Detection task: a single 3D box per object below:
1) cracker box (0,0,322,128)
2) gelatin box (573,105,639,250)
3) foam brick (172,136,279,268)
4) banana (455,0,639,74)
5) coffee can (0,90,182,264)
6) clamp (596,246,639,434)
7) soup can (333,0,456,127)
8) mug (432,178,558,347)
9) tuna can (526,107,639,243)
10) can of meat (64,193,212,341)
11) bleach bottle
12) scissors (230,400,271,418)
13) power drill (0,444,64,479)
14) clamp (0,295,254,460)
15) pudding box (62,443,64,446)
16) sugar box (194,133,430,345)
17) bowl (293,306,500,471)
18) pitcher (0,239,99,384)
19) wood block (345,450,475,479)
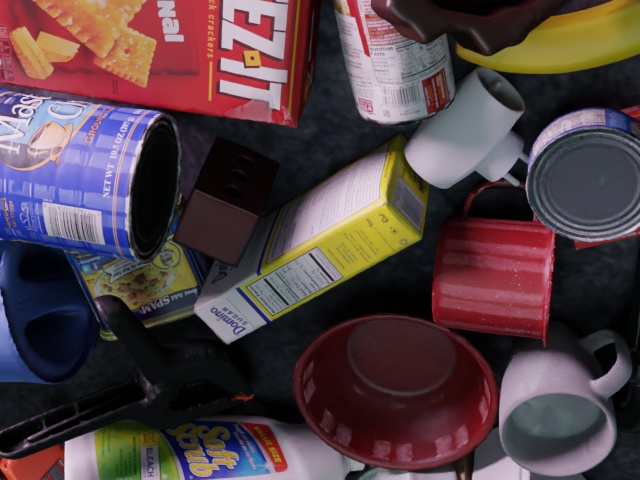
[{"bbox_3d":[-0.107,-0.169,0.684,0.214,0.072,0.164,9,126,4],"label":"cracker box"},{"bbox_3d":[0.200,-0.043,0.735,0.073,0.030,0.089,-15,118,21],"label":"gelatin box"},{"bbox_3d":[-0.067,-0.028,0.769,0.053,0.078,0.051,23,124,-7],"label":"foam brick"},{"bbox_3d":[0.184,-0.144,0.666,0.198,0.037,0.069,-26,111,26],"label":"banana"},{"bbox_3d":[-0.176,-0.045,0.721,0.140,0.102,0.103,9,125,9],"label":"coffee can"},{"bbox_3d":[0.245,0.093,0.774,0.039,0.120,0.171,-3,130,-14],"label":"clamp"},{"bbox_3d":[0.047,-0.132,0.681,0.068,0.068,0.102,-6,123,15],"label":"soup can"},{"bbox_3d":[0.126,0.014,0.761,0.081,0.093,0.117,6,94,13],"label":"mug"},{"bbox_3d":[0.179,-0.043,0.699,0.086,0.033,0.086,6,124,9],"label":"tuna can"},{"bbox_3d":[-0.136,0.018,0.818,0.102,0.057,0.084,-18,117,4],"label":"can of meat"},{"bbox_3d":[-0.082,0.185,0.892,0.250,0.102,0.068,-6,130,-9],"label":"bleach bottle"},{"bbox_3d":[-0.096,0.218,0.978,0.096,0.016,0.202,16,124,-3],"label":"scissors"},{"bbox_3d":[-0.298,0.214,0.968,0.188,0.057,0.184,-13,119,42],"label":"power drill"},{"bbox_3d":[-0.140,0.118,0.833,0.165,0.036,0.209,-46,146,18],"label":"clamp"},{"bbox_3d":[-0.175,0.215,0.979,0.114,0.039,0.090,-9,121,17],"label":"pudding box"},{"bbox_3d":[-0.005,0.001,0.768,0.176,0.093,0.048,-32,112,29],"label":"sugar box"},{"bbox_3d":[0.062,0.107,0.849,0.162,0.055,0.162,5,125,8],"label":"bowl"},{"bbox_3d":[-0.305,0.056,0.854,0.243,0.144,0.149,-5,111,18],"label":"pitcher"},{"bbox_3d":[0.059,0.259,0.933,0.206,0.090,0.090,-25,116,26],"label":"wood block"}]
